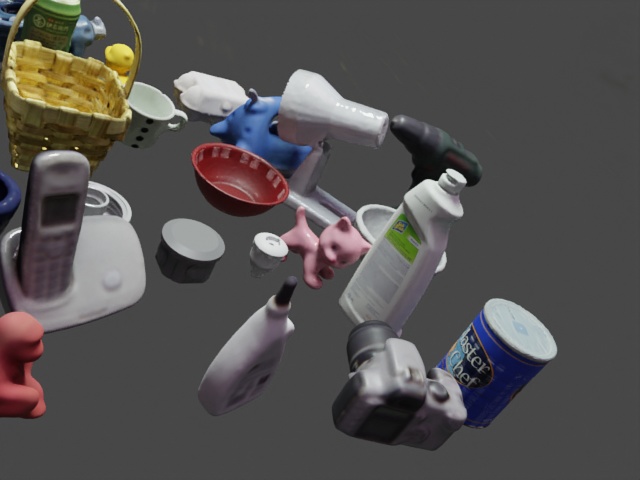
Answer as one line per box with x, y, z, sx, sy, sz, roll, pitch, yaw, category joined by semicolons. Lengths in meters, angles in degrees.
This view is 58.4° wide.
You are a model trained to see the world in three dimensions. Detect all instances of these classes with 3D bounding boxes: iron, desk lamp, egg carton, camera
-0.061;-0.200;1.048;0.259;0.141;0.118;-5;44;-45;iron
0.009;-0.151;0.964;0.203;0.213;0.118;33;30;6;desk lamp
-0.202;-0.265;1.097;0.151;0.069;0.107;3;39;-38;egg carton
0.091;0.159;0.677;0.143;0.100;0.136;18;32;-20;camera

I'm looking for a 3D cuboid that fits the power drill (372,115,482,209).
0.182;-0.113;1.061;0.230;0.208;0.075;10;35;-31;power drill

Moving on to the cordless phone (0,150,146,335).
-0.230;-0.005;0.562;0.094;0.185;0.148;42;32;20;cordless phone

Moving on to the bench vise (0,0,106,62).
-0.447;-0.381;0.909;0.121;0.219;0.208;38;31;15;bench vise

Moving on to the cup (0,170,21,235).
-0.347;-0.010;0.559;0.092;0.095;0.117;2;40;-39;cup

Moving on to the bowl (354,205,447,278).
0.118;0.020;0.939;0.168;0.074;0.167;22;31;-13;bowl

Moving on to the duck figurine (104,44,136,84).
-0.350;-0.296;0.999;0.078;0.086;0.104;-6;45;-46;duck figurine

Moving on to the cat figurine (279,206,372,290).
0.008;0.003;0.825;0.127;0.117;0.067;37;31;13;cat figurine

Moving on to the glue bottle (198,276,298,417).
-0.060;0.100;0.563;0.078;0.173;0.037;-11;49;-49;glue bottle

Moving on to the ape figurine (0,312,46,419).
-0.256;0.099;0.475;0.076;0.092;0.077;19;31;-18;ape figurine
